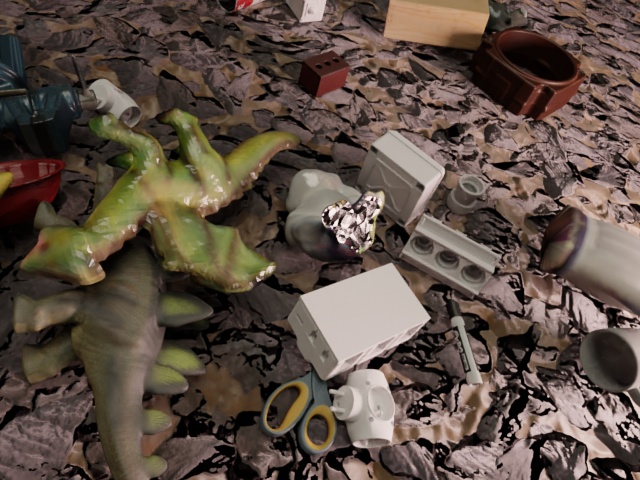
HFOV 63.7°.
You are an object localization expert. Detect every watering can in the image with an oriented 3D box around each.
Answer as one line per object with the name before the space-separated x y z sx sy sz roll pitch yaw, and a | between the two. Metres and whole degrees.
watering can | 0.428 0.055 0.729 0.225 0.102 0.353 27 28 10

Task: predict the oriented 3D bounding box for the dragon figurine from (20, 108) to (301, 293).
dragon figurine | -0.138 -0.039 0.627 0.413 0.120 0.246 -13 65 -37

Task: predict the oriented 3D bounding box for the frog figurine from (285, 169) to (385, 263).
frog figurine | 0.002 -0.037 0.743 0.139 0.120 0.160 -37 34 -25
